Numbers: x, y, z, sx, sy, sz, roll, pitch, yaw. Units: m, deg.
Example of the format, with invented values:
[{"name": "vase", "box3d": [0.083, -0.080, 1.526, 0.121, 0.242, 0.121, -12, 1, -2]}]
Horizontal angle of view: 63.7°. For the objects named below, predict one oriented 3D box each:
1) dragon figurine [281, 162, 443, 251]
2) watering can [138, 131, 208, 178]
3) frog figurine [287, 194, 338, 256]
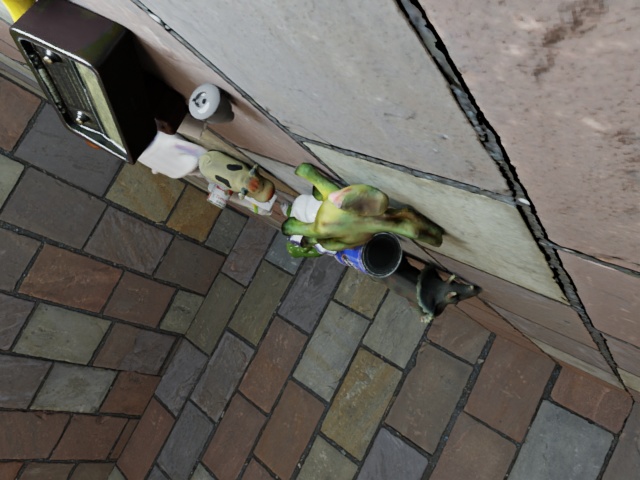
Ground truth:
[{"name": "dragon figurine", "box3d": [0.083, -0.017, 0.857, 0.244, 0.123, 0.406, 17, 173, 26]}, {"name": "watering can", "box3d": [-0.417, -0.223, 1.335, 0.347, 0.105, 0.222, 3, 160, 44]}, {"name": "frog figurine", "box3d": [0.003, -0.055, 1.085, 0.138, 0.125, 0.155, 34, 142, 19]}]
